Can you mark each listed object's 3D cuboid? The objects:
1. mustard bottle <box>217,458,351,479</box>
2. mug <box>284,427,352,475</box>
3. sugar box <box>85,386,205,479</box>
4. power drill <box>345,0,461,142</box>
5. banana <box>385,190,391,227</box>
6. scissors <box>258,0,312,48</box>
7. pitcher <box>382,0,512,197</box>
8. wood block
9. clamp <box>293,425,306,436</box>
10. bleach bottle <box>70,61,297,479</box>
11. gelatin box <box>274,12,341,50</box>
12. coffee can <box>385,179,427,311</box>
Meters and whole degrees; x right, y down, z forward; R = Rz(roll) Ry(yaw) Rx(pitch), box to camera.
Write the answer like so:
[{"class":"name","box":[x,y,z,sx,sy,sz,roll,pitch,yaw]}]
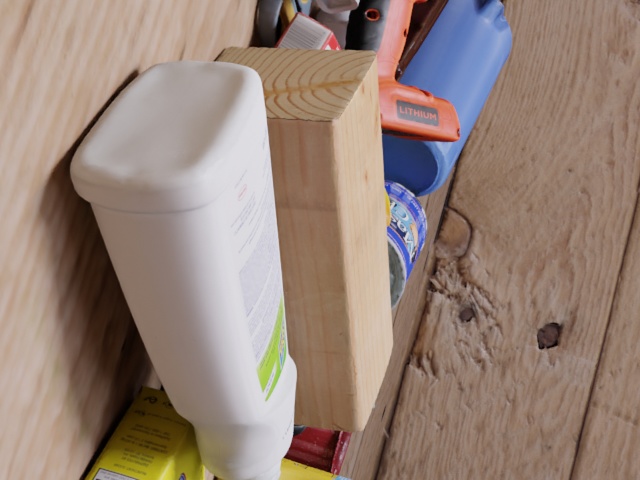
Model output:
[{"class":"mustard bottle","box":[0.010,0.225,0.907,0.096,0.192,0.058,66,40,-75]},{"class":"mug","box":[-0.015,0.192,1.043,0.093,0.081,0.117,-64,165,-48]},{"class":"sugar box","box":[-0.111,0.172,0.566,0.176,0.048,0.093,-67,166,-48]},{"class":"power drill","box":[0.074,-0.168,0.778,0.184,0.057,0.188,4,92,-36]},{"class":"banana","box":[0.045,-0.086,1.008,0.070,0.037,0.197,-41,-144,51]},{"class":"scissors","box":[-0.012,-0.150,0.750,0.201,0.016,0.096,26,79,-80]},{"class":"pitcher","box":[0.113,-0.155,1.167,0.149,0.145,0.242,79,28,-43]},{"class":"wood block","box":[-0.013,0.002,0.621,0.090,0.091,0.206,-63,153,-53]},{"class":"clamp","box":[-0.027,0.076,0.840,0.171,0.039,0.120,-151,-109,-79]},{"class":"bleach bottle","box":[-0.051,0.043,0.529,0.102,0.068,0.251,-67,157,-47]},{"class":"gelatin box","box":[-0.021,-0.094,0.684,0.089,0.030,0.073,-58,170,1]},{"class":"coffee can","box":[0.045,0.008,1.050,0.140,0.103,0.103,-54,157,-65]}]
